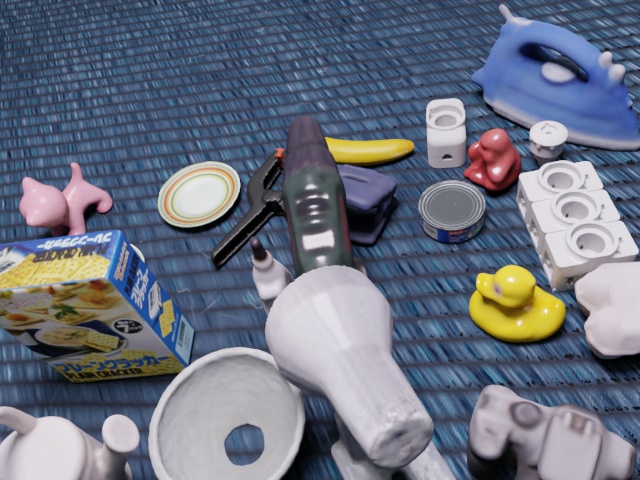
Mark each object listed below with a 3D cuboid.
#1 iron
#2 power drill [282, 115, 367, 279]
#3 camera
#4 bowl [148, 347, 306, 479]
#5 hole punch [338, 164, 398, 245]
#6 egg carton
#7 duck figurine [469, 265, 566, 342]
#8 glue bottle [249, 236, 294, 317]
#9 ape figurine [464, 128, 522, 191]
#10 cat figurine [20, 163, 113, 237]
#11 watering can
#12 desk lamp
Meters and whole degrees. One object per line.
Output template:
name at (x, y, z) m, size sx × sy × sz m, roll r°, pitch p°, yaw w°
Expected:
iron at (0.343, -0.233, 0.803) m, size 0.119 × 0.142 × 0.257 m, roll -40°, pitch 55°, yaw -18°
power drill at (0.006, 0.002, 0.657) m, size 0.075 × 0.209 × 0.229 m, roll -12°, pitch 51°, yaw 4°
camera at (0.195, 0.217, 0.515) m, size 0.142 × 0.101 × 0.137 m, roll 17°, pitch 58°, yaw 24°
bowl at (-0.090, 0.205, 0.609) m, size 0.167 × 0.075 × 0.167 m, roll -6°, pitch 52°, yaw 8°
hole punch at (0.042, -0.064, 0.776) m, size 0.108 × 0.091 × 0.101 m, roll 17°, pitch 59°, yaw 25°
egg carton at (0.354, 0.076, 0.607) m, size 0.150 × 0.069 × 0.107 m, roll -4°, pitch 52°, yaw 10°
duck figurine at (0.220, 0.064, 0.638) m, size 0.104 × 0.086 × 0.077 m, roll 11°, pitch 56°, yaw 21°
glue bottle at (-0.052, 0.053, 0.654) m, size 0.037 × 0.173 × 0.078 m, roll -14°, pitch 51°, yaw 3°
ape figurine at (0.232, -0.112, 0.767) m, size 0.076 × 0.092 × 0.078 m, roll -4°, pitch 52°, yaw 11°
cat figurine at (-0.390, -0.058, 0.856) m, size 0.067 × 0.118 × 0.128 m, roll 16°, pitch 58°, yaw 24°
watering can at (-0.264, 0.222, 0.560) m, size 0.173 × 0.194 × 0.100 m, roll -38°, pitch 54°, yaw -16°
desk lamp at (0.047, 0.153, 0.527) m, size 0.118 × 0.214 × 0.202 m, roll -28°, pitch 52°, yaw -8°
